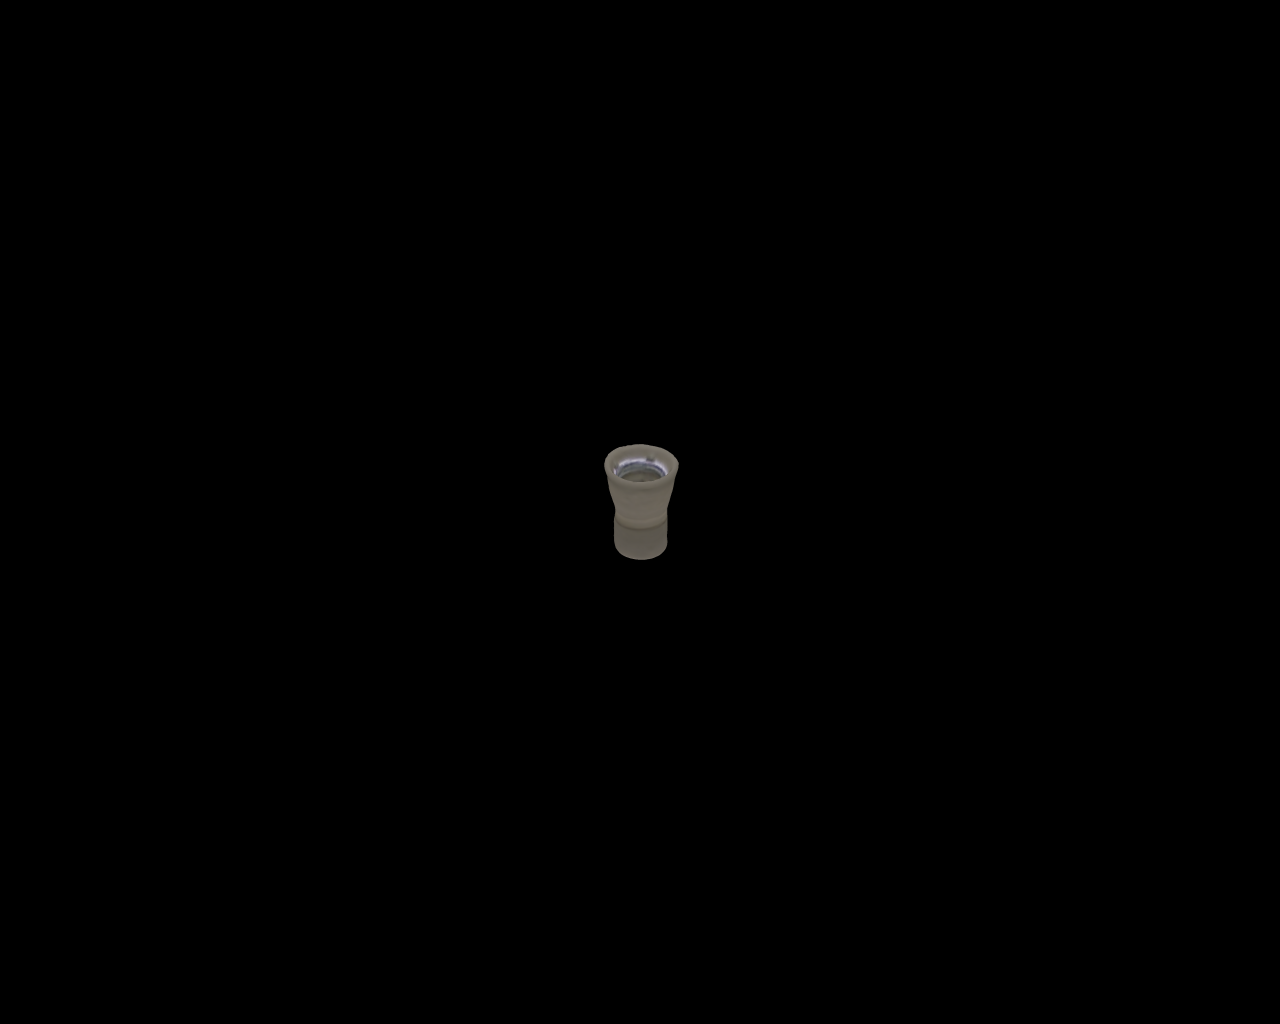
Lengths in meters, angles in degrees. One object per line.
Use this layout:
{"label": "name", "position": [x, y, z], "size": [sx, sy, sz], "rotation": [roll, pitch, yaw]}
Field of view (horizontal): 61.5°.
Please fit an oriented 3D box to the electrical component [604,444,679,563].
{"label": "electrical component", "position": [0.001, -0.003, 0.650], "size": [0.044, 0.065, 0.044], "rotation": [0, 33, 0]}
